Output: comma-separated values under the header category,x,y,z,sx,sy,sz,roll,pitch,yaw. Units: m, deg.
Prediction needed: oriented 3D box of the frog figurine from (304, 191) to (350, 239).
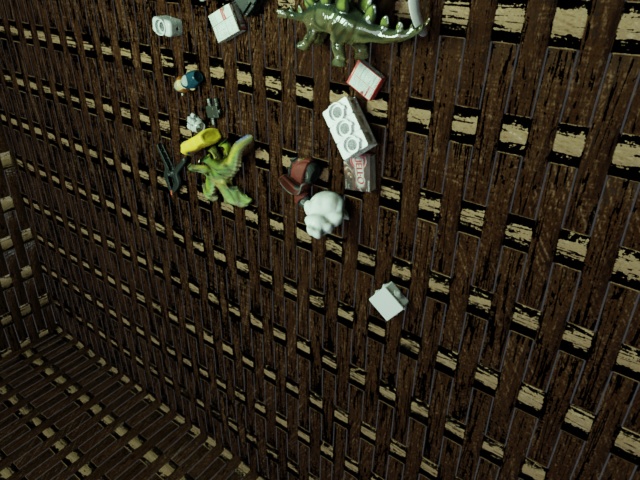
category,x,y,z,sx,sy,sz,roll,pitch,yaw
frog figurine,0.005,-0.079,1.568,0.138,0.162,0.120,31,128,24

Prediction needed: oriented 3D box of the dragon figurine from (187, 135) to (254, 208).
category,x,y,z,sx,sy,sz,roll,pitch,yaw
dragon figurine,-0.316,-0.225,1.831,0.408,0.124,0.239,-8,124,44

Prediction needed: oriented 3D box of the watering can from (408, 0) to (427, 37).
category,x,y,z,sx,sy,sz,roll,pitch,yaw
watering can,0.182,-0.654,1.165,0.348,0.106,0.220,50,138,2
